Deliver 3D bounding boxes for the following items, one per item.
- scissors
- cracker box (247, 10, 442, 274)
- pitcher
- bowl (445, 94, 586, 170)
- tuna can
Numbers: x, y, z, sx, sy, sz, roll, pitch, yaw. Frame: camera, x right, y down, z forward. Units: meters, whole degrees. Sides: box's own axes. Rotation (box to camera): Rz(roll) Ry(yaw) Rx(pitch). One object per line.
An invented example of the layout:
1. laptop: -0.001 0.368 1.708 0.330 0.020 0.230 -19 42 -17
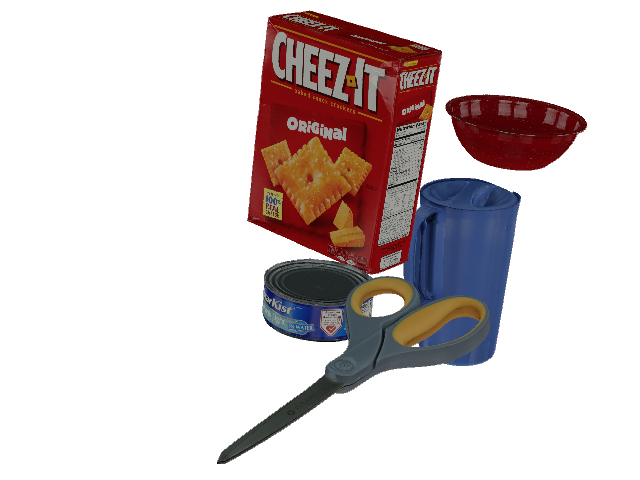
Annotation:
1. scissors: 0.008 0.065 0.613 0.201 0.016 0.096 -18 33 -28
2. cracker box: 0.016 -0.094 1.021 0.164 0.214 0.071 25 30 34
3. pitcher: 0.186 0.046 1.449 0.149 0.243 0.145 4 21 5
4. bowl: 0.221 -0.121 1.231 0.162 0.055 0.162 4 23 -2
5. tuna can: -0.002 0.045 0.820 0.086 0.034 0.086 4 21 -2
